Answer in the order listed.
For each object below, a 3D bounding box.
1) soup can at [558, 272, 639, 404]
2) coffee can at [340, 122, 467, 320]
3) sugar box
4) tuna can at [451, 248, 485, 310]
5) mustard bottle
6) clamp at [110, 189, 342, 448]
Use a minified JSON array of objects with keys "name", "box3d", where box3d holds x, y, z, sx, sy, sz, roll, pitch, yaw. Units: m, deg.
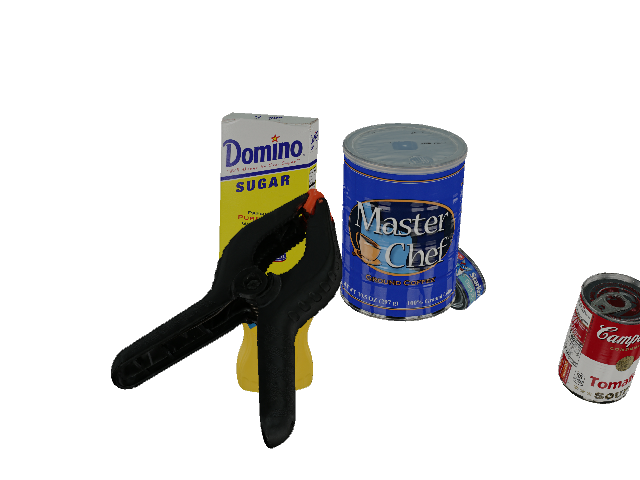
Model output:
[{"name":"soup can","box3d":[0.259,0.089,0.969,0.068,0.102,0.068,4,37,-3]},{"name":"coffee can","box3d":[0.069,-0.017,0.909,0.103,0.140,0.103,0,26,0]},{"name":"sugar box","box3d":[-0.053,-0.036,1.069,0.093,0.176,0.048,4,16,11]},{"name":"tuna can","box3d":[0.157,0.042,1.291,0.033,0.086,0.086,-40,15,-19]},{"name":"mustard bottle","box3d":[-0.055,0.094,1.331,0.096,0.192,0.058,-1,20,-9]},{"name":"clamp","box3d":[-0.031,0.043,0.635,0.120,0.171,0.039,28,-25,26]}]
